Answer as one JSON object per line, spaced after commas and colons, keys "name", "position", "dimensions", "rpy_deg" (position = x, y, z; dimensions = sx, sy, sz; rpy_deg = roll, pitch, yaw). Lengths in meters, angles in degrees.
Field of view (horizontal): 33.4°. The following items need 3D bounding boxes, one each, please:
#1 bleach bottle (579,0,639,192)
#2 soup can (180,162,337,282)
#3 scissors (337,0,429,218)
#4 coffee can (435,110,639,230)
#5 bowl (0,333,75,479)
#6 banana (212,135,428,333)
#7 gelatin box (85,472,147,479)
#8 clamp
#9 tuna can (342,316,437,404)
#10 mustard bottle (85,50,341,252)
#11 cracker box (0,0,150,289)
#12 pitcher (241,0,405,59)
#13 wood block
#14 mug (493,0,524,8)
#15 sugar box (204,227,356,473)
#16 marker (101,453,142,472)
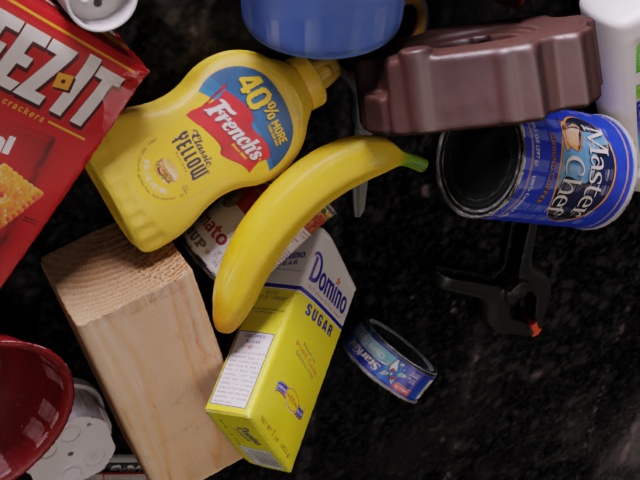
{"name": "bleach bottle", "position": [0.297, -0.132, 0.958], "dimensions": [0.102, 0.068, 0.250], "rpy_deg": [-35, 137, -8]}
{"name": "soup can", "position": [-0.047, -0.012, 0.813], "dimensions": [0.102, 0.069, 0.068], "rpy_deg": [-42, 135, 1]}
{"name": "scissors", "position": [0.051, -0.112, 0.840], "dimensions": [0.096, 0.016, 0.202], "rpy_deg": [-28, 134, -14]}
{"name": "coffee can", "position": [0.184, -0.064, 0.903], "dimensions": [0.140, 0.103, 0.103], "rpy_deg": [4, 119, -35]}
{"name": "bowl", "position": [-0.257, 0.116, 0.746], "dimensions": [0.161, 0.055, 0.162], "rpy_deg": [-25, 140, -23]}
{"name": "banana", "position": [-0.013, -0.015, 0.762], "dimensions": [0.198, 0.037, 0.069], "rpy_deg": [-39, 108, 1]}
{"name": "gelatin box", "position": [-0.192, 0.228, 0.907], "dimensions": [0.089, 0.030, 0.073], "rpy_deg": [9, 136, -37]}
{"name": "clamp", "position": [0.185, 0.032, 1.021], "dimensions": [0.120, 0.039, 0.171], "rpy_deg": [-41, 138, 7]}
{"name": "tuna can", "position": [0.063, 0.107, 0.962], "dimensions": [0.086, 0.086, 0.034], "rpy_deg": [30, 101, -43]}
{"name": "mustard bottle", "position": [-0.068, -0.078, 0.750], "dimensions": [0.191, 0.058, 0.096], "rpy_deg": [-32, 108, -14]}
{"name": "cracker box", "position": [-0.231, -0.064, 0.649], "dimensions": [0.164, 0.072, 0.214], "rpy_deg": [27, 104, -43]}
{"name": "pitcher", "position": [0.015, -0.240, 0.645], "dimensions": [0.149, 0.144, 0.243], "rpy_deg": [12, 131, 12]}
{"name": "wood block", "position": [-0.128, 0.092, 0.820], "dimensions": [0.090, 0.091, 0.206], "rpy_deg": [-27, 133, -15]}
{"name": "mug", "position": [0.137, -0.225, 0.772], "dimensions": [0.081, 0.093, 0.117], "rpy_deg": [-48, 166, -1]}
{"name": "sugar box", "position": [-0.026, 0.082, 0.841], "dimensions": [0.176, 0.048, 0.093], "rpy_deg": [-67, 149, -30]}
{"name": "marker", "position": [-0.172, 0.192, 0.916], "dimensions": [0.120, 0.020, 0.020], "rpy_deg": [10, 116, -38]}
